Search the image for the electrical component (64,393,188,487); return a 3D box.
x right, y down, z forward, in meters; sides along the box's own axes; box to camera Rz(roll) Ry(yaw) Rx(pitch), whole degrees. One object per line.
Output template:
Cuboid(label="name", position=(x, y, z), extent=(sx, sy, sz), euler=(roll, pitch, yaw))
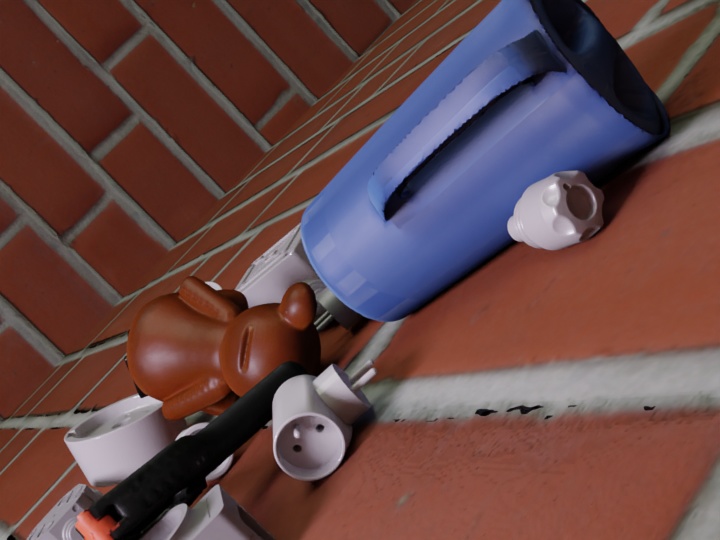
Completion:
Cuboid(label="electrical component", position=(-0.207, 0.158, 0.982), extent=(0.108, 0.060, 0.108), euler=(-20, 10, 4))

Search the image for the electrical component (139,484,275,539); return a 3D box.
Cuboid(label="electrical component", position=(-0.097, 0.171, 0.606), extent=(0.089, 0.055, 0.050), euler=(-45, 12, -4))

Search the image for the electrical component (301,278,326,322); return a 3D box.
Cuboid(label="electrical component", position=(-0.035, 0.028, 0.933), extent=(0.040, 0.040, 0.078), euler=(-46, 12, -10))

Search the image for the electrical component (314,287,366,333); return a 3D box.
Cuboid(label="electrical component", position=(-0.008, 0.021, 0.860), extent=(0.079, 0.043, 0.077), euler=(-43, 12, 0))

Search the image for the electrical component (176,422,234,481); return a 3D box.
Cuboid(label="electrical component", position=(-0.126, 0.141, 0.844), extent=(0.044, 0.044, 0.065), euler=(-47, 7, -16))

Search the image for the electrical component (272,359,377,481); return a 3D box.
Cuboid(label="electrical component", position=(-0.020, 0.086, 0.676), extent=(0.079, 0.043, 0.077), euler=(-42, 12, 4))

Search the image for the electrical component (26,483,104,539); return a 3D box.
Cuboid(label="electrical component", position=(-0.240, 0.223, 0.911), extent=(0.080, 0.051, 0.080), euler=(-41, 12, 11))

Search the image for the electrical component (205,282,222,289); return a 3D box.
Cuboid(label="electrical component", position=(-0.165, 0.073, 1.134), extent=(0.108, 0.060, 0.108), euler=(-28, 38, 24))

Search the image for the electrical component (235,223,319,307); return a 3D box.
Cuboid(label="electrical component", position=(-0.073, 0.006, 1.097), extent=(0.109, 0.056, 0.108), euler=(-38, 13, 26))

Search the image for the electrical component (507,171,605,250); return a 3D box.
Cuboid(label="electrical component", position=(0.113, -0.032, 0.645), extent=(0.043, 0.043, 0.062), euler=(-50, 13, -28))
